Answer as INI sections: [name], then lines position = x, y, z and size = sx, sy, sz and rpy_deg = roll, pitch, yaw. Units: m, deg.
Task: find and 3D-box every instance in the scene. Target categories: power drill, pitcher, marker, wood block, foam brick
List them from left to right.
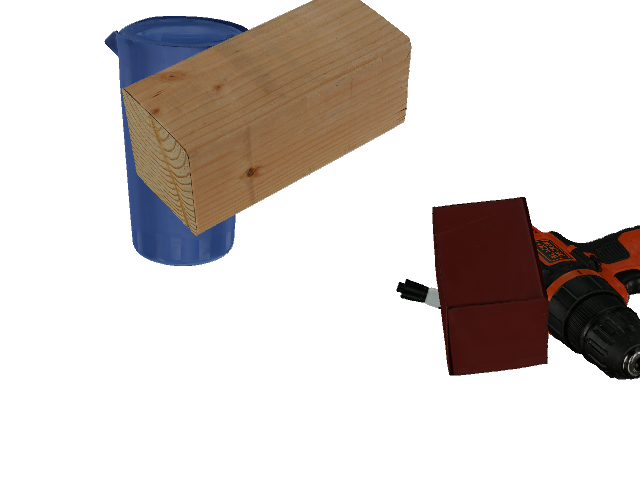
[pitcher]
position = -0.130, -0.100, 1.089
size = 0.144, 0.243, 0.149
rpy_deg = -11, 27, -28
[wood block]
position = -0.037, -0.104, 0.829
size = 0.205, 0.091, 0.090
rpy_deg = -30, 55, -24
[marker]
position = 0.130, 0.061, 0.999
size = 0.121, 0.020, 0.020
rpy_deg = 17, 1, 3
[foam brick]
position = 0.088, 0.023, 0.557
size = 0.051, 0.053, 0.078
rpy_deg = -5, 43, 4
[power drill]
position = 0.232, 0.026, 0.743
size = 0.187, 0.057, 0.184
rpy_deg = -9, 28, -15
